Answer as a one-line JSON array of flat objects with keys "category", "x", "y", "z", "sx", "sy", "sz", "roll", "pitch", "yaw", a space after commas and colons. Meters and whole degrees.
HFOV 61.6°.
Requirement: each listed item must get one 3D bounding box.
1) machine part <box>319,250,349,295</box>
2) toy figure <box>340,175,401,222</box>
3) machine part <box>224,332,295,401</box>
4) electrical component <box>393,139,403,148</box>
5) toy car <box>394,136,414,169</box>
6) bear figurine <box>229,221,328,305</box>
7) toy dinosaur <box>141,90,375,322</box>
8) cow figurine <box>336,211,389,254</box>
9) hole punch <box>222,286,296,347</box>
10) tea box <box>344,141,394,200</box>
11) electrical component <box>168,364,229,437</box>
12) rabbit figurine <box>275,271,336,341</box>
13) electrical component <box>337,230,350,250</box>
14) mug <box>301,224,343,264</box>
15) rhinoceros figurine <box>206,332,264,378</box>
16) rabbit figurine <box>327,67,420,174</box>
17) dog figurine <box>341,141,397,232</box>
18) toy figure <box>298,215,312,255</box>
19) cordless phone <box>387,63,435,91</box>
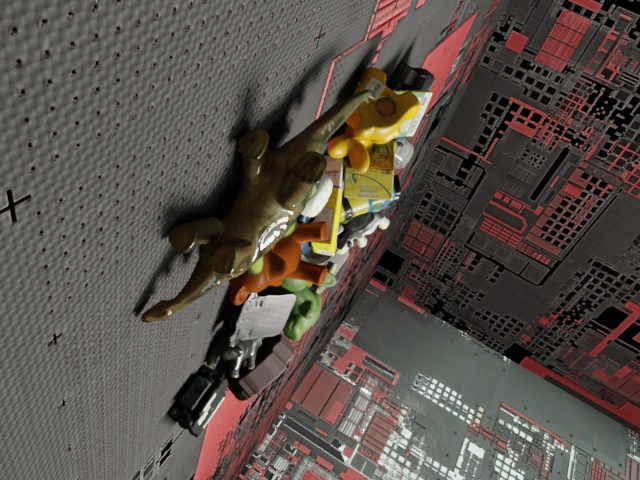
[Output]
[{"category": "machine part", "x": 0.011, "y": 0.073, "z": 1.468, "sx": 0.243, "sy": 0.079, "sz": 0.079, "roll": -49, "pitch": 165, "yaw": -43}, {"category": "toy figure", "x": 0.088, "y": -0.093, "z": 1.163, "sx": 0.089, "sy": 0.180, "sz": 0.082, "roll": -110, "pitch": -167, "yaw": -53}, {"category": "machine part", "x": -0.136, "y": 0.271, "z": 1.187, "sx": 0.179, "sy": 0.056, "sz": 0.179, "roll": -37, "pitch": -167, "yaw": 10}, {"category": "electrical component", "x": 0.161, "y": -0.227, "z": 1.341, "sx": 0.021, "sy": 0.094, "sz": 0.063, "roll": -119, "pitch": -143, "yaw": -52}, {"category": "toy car", "x": 0.195, "y": -0.234, "z": 1.428, "sx": 0.109, "sy": 0.103, "sz": 0.161, "roll": -57, "pitch": 167, "yaw": -9}, {"category": "bear figurine", "x": -0.068, "y": 0.034, "z": 0.882, "sx": 0.196, "sy": 0.132, "sz": 0.120, "roll": -38, "pitch": 130, "yaw": -74}, {"category": "toy dinosaur", "x": -0.060, "y": -0.066, "z": 0.718, "sx": 0.471, "sy": 0.105, "sz": 0.198, "roll": -48, "pitch": 174, "yaw": -13}, {"category": "cow figurine", "x": 0.096, "y": -0.026, "z": 1.419, "sx": 0.167, "sy": 0.068, "sz": 0.098, "roll": -40, "pitch": 156, "yaw": 7}, {"category": "hole punch", "x": -0.123, "y": 0.116, "z": 0.990, "sx": 0.116, "sy": 0.092, "sz": 0.142, "roll": -2, "pitch": 131, "yaw": -41}, {"category": "tea box", "x": 0.103, "y": -0.146, "z": 1.098, "sx": 0.170, "sy": 0.098, "sz": 0.068, "roll": -73, "pitch": 165, "yaw": -59}, {"category": "electrical component", "x": -0.230, "y": 0.308, "z": 1.035, "sx": 0.115, "sy": 0.058, "sz": 0.134, "roll": -56, "pitch": 169, "yaw": -29}, {"category": "rabbit figurine", "x": -0.044, "y": 0.107, "z": 1.159, "sx": 0.159, "sy": 0.121, "sz": 0.170, "roll": -26, "pitch": 131, "yaw": -23}, {"category": "electrical component", "x": 0.037, "y": -0.012, "z": 1.366, "sx": 0.048, "sy": 0.075, "sz": 0.119, "roll": -56, "pitch": 165, "yaw": -16}, {"category": "mug", "x": -0.002, "y": -0.004, "z": 1.164, "sx": 0.109, "sy": 0.080, "sz": 0.107, "roll": -40, "pitch": -169, "yaw": -1}, {"category": "rhinoceros figurine", "x": -0.154, "y": 0.201, "z": 1.084, "sx": 0.190, "sy": 0.073, "sz": 0.112, "roll": -20, "pitch": 128, "yaw": -71}, {"category": "rabbit figurine", "x": 0.088, "y": -0.204, "z": 0.996, "sx": 0.162, "sy": 0.122, "sz": 0.173, "roll": -65, "pitch": -170, "yaw": -13}, {"category": "dog figurine", "x": 0.105, "y": -0.147, "z": 1.251, "sx": 0.191, "sy": 0.109, "sz": 0.219, "roll": -47, "pitch": 159, "yaw": -41}, {"category": "toy figure", "x": -0.041, "y": -0.021, "z": 1.027, "sx": 0.058, "sy": 0.064, "sz": 0.154, "roll": -19, "pitch": 154, "yaw": -9}, {"category": "cordless phone", "x": 0.194, "y": -0.317, "z": 1.265, "sx": 0.146, "sy": 0.089, "sz": 0.184, "roll": -59, "pitch": 174, "yaw": -4}]
